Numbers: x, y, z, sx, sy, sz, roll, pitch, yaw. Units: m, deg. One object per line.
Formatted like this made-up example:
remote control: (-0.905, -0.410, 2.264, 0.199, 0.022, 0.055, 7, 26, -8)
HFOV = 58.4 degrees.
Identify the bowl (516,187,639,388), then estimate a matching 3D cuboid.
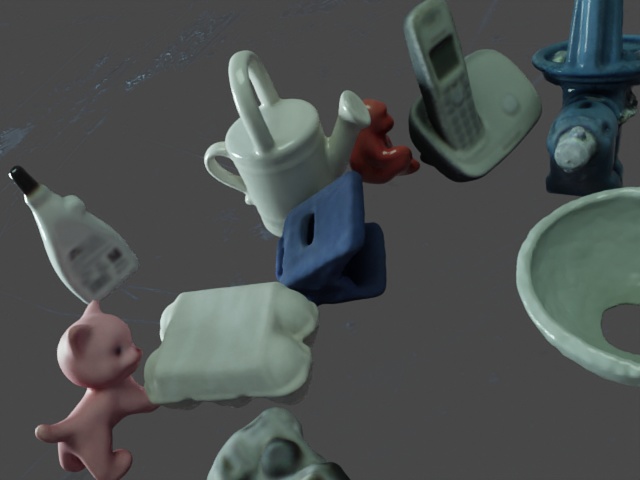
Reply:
bowl: (0.230, 0.042, 0.413, 0.167, 0.075, 0.167, -12, 44, 12)

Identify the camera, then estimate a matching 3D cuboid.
camera: (-0.035, 0.195, 0.352, 0.137, 0.101, 0.142, -38, 45, -16)

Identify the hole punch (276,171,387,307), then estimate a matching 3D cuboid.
hole punch: (0.005, 0.002, 0.536, 0.101, 0.091, 0.108, -12, 44, 12)

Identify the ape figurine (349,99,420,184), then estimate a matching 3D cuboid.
ape figurine: (0.063, -0.112, 0.626, 0.076, 0.092, 0.077, -15, 43, 8)

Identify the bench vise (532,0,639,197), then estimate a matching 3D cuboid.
bench vise: (0.251, -0.157, 0.497, 0.121, 0.220, 0.207, -6, 45, 18)

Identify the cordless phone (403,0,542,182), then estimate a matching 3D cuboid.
cordless phone: (0.149, -0.166, 0.575, 0.093, 0.185, 0.148, 26, 61, 40)

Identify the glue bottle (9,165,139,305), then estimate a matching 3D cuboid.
glue bottle: (-0.264, -0.010, 0.601, 0.078, 0.173, 0.037, -43, 46, -21)

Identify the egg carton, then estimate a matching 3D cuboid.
egg carton: (-0.074, 0.093, 0.494, 0.150, 0.070, 0.107, -9, 44, 15)

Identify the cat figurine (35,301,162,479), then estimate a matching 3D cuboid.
cat figurine: (-0.191, 0.119, 0.482, 0.067, 0.118, 0.128, 0, 47, 23)

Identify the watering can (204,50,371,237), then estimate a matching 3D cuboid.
watering can: (-0.037, -0.105, 0.585, 0.173, 0.194, 0.100, -25, 43, -3)
